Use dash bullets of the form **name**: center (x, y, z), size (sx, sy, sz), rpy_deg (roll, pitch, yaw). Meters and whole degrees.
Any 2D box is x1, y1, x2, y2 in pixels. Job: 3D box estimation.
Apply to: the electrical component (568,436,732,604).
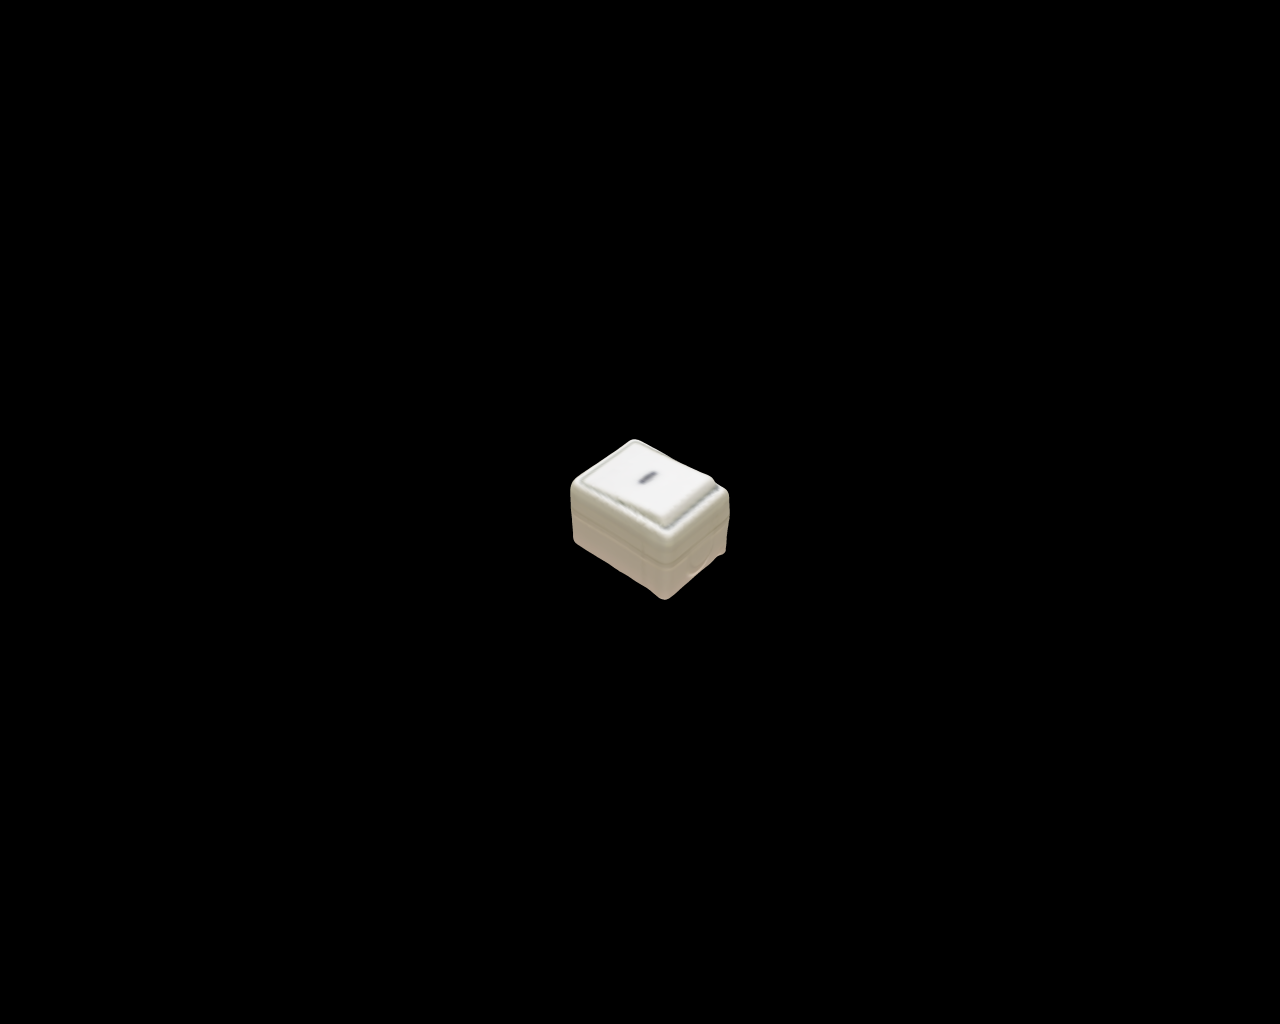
- **electrical component**: center (0.001, -0.003, 0.650), size (0.096, 0.061, 0.062), rpy_deg (31, 51, 30)
